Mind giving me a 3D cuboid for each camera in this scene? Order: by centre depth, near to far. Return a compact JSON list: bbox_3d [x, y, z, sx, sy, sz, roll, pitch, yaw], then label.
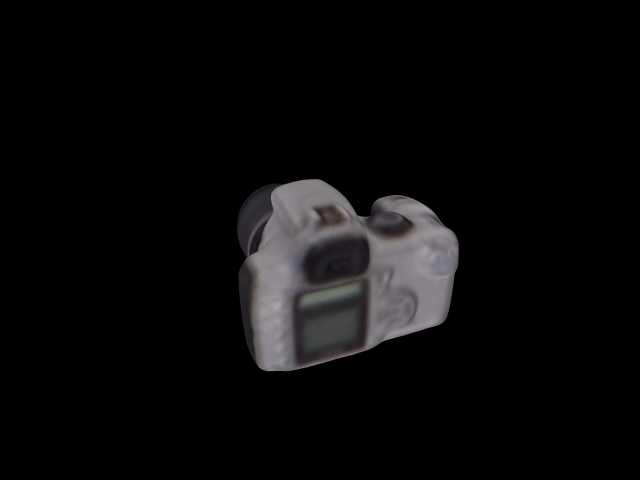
[{"bbox_3d":[0.004,0.001,0.400,0.143,0.101,0.136,-12,33,-19],"label":"camera"}]
